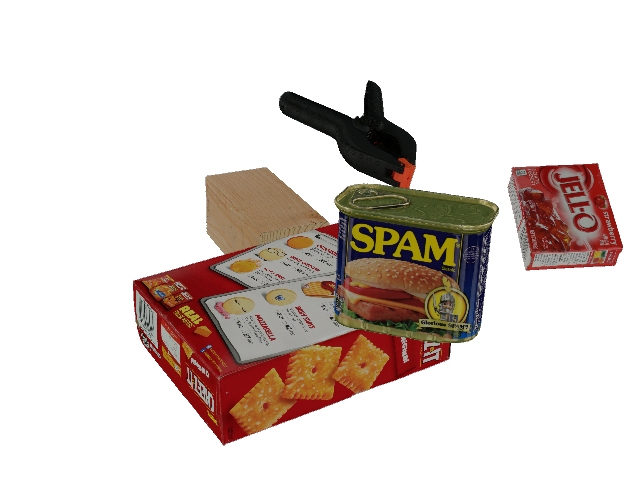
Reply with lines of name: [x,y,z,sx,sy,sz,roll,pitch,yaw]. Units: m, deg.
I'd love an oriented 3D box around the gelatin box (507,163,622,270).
gelatin box: [0.195,-0.021,0.857,0.073,0.089,0.030,-3,-36,-2]

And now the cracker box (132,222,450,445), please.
cracker box: [-0.024,0.068,0.879,0.213,0.072,0.164,-16,32,-28]

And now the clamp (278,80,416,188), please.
clamp: [0.034,-0.110,1.080,0.120,0.039,0.171,-11,40,-18]

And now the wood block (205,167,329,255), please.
wood block: [-0.071,-0.014,1.354,0.090,0.090,0.206,-9,26,-22]

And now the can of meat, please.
can of meat: [0.059,0.015,0.691,0.102,0.084,0.057,9,22,16]
